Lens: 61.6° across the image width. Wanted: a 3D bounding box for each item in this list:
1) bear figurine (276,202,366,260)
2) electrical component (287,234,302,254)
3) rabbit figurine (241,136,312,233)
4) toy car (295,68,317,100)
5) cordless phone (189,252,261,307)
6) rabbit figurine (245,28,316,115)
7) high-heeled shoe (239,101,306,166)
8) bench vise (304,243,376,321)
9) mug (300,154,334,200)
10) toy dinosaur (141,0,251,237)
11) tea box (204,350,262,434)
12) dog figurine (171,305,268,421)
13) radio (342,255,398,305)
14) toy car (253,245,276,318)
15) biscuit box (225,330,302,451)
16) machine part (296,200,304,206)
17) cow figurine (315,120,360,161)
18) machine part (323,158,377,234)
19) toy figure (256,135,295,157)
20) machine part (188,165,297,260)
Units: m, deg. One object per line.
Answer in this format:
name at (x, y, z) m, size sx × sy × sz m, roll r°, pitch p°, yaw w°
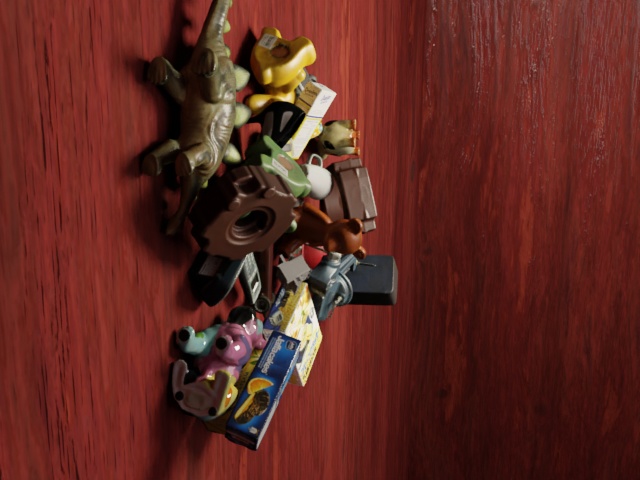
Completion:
bear figurine at (0.000, -0.006, 1.219) m, size 0.132 × 0.196 × 0.120 m, roll -36°, pitch 135°, yaw -31°
electrical component at (-0.067, 0.004, 1.333) m, size 0.094 × 0.021 × 0.063 m, roll -1°, pitch 94°, yaw -69°
rabbit figurine at (-0.110, -0.083, 0.996) m, size 0.159 × 0.170 × 0.121 m, roll 33°, pitch 30°, yaw -32°
toy car at (-0.053, -0.375, 1.251) m, size 0.201 × 0.056 × 0.073 m, roll 41°, pitch 49°, yaw -67°
cordless phone at (-0.161, 0.082, 1.009) m, size 0.184 × 0.089 × 0.146 m, roll 79°, pitch 25°, yaw -46°
rabbit figurine at (-0.082, -0.318, 1.106) m, size 0.173 × 0.122 × 0.162 m, roll 95°, pitch 10°, yaw -67°
high-heeled shoe at (-0.095, -0.142, 1.046) m, size 0.086 × 0.145 × 0.248 m, roll -20°, pitch 111°, yaw -68°
bench vise at (0.039, 0.089, 1.408) m, size 0.240 × 0.129 × 0.223 m, roll -38°, pitch 136°, yaw -49°
mug at (-0.021, -0.163, 1.346) m, size 0.107 × 0.081 × 0.109 m, roll 16°, pitch 85°, yaw -62°
toy dinosaur at (-0.183, -0.233, 0.861) m, size 0.198 × 0.105 × 0.471 m, roll 1°, pitch 102°, yaw -77°
tea box at (-0.150, 0.292, 1.051) m, size 0.170 × 0.098 × 0.068 m, roll -69°, pitch 155°, yaw -42°
dog figurine at (-0.167, 0.217, 0.983) m, size 0.219 × 0.109 × 0.191 m, roll 20°, pitch 75°, yaw -72°
radio at (0.105, 0.112, 1.530) m, size 0.073 × 0.230 × 0.131 m, roll 69°, pitch 27°, yaw -50°
toy car at (-0.122, 0.065, 1.148) m, size 0.089 × 0.053 × 0.202 m, roll -91°, pitch -177°, yaw -82°
biscuit box at (-0.097, 0.259, 0.949) m, size 0.059 × 0.063 × 0.203 m, roll 103°, pitch 10°, yaw -48°
machine part at (-0.076, -0.124, 1.265) m, size 0.138 × 0.039 × 0.084 m, roll 67°, pitch 25°, yaw -49°
cow figurine at (0.039, -0.254, 1.387) m, size 0.195 × 0.127 × 0.085 m, roll 16°, pitch 78°, yaw -82°
machine part at (0.072, -0.108, 1.446) m, size 0.201 × 0.087 × 0.201 m, roll 165°, pitch -86°, yaw -77°
toy figure at (-0.099, -0.143, 1.133) m, size 0.089 × 0.082 × 0.180 m, roll 15°, pitch 82°, yaw -72°
machine part at (-0.121, -0.038, 0.873) m, size 0.056 × 0.179 × 0.179 m, roll 56°, pitch 1°, yaw 29°
